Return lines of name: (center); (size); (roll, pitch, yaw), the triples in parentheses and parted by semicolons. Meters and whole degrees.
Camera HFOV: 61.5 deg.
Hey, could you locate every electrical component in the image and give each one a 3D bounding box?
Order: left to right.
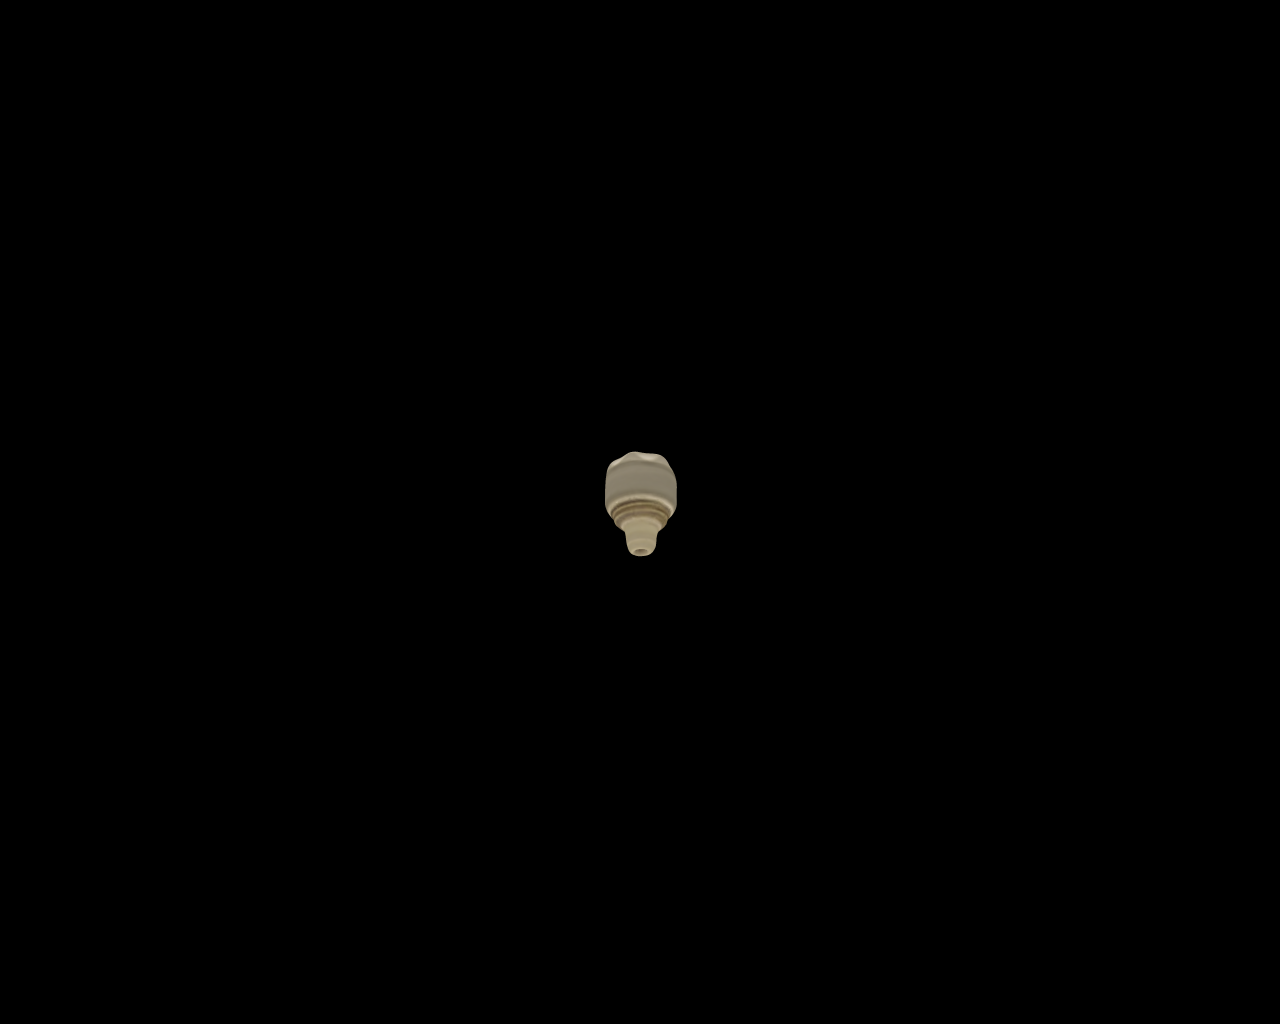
electrical component: (0.001, -0.003, 0.650); (0.043, 0.062, 0.043); (0, -27, 0)
